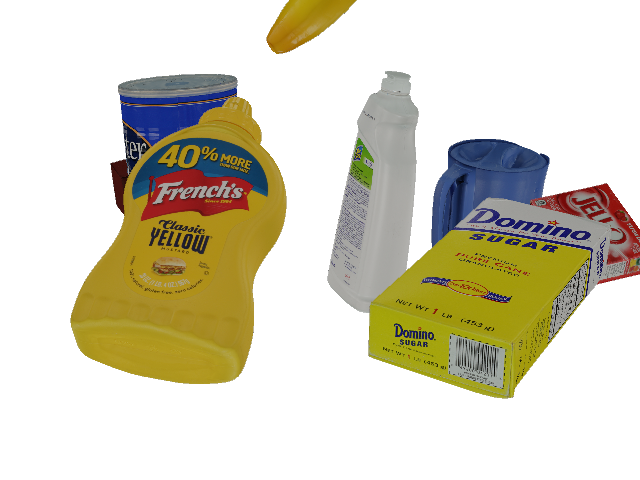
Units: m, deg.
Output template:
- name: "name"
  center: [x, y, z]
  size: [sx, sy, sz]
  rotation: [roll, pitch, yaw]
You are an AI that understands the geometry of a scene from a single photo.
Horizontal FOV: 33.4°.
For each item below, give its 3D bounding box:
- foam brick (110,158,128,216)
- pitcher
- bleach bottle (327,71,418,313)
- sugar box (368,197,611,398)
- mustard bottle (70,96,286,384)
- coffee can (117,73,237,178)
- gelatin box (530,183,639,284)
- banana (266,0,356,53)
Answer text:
- name: "foam brick"
  center: [-0.183, -0.061, 1.162]
  size: [0.078, 0.053, 0.051]
  rotation: [-15, 30, -18]
- name: "pitcher"
  center: [0.220, -0.007, 1.445]
  size: [0.149, 0.243, 0.145]
  rotation: [5, 23, 3]
- name: "bleach bottle"
  center: [0.066, -0.055, 1.153]
  size: [0.068, 0.251, 0.103]
  rotation: [-1, 22, -27]
- name: "sugar box"
  center: [0.112, 0.029, 0.678]
  size: [0.093, 0.048, 0.176]
  rotation: [16, 34, 27]
- name: "mustard bottle"
  center: [-0.071, -0.012, 0.628]
  size: [0.096, 0.191, 0.058]
  rotation: [8, -37, 8]
- name: "coffee can"
  center: [-0.120, -0.070, 0.936]
  size: [0.103, 0.140, 0.103]
  rotation: [-3, 15, 1]
- name: "gelatin box"
  center: [0.226, -0.005, 0.897]
  size: [0.073, 0.089, 0.030]
  rotation: [-12, -43, -10]
- name: "banana"
  center: [0.020, -0.211, 0.763]
  size: [0.070, 0.197, 0.037]
  rotation: [-8, -40, 39]
